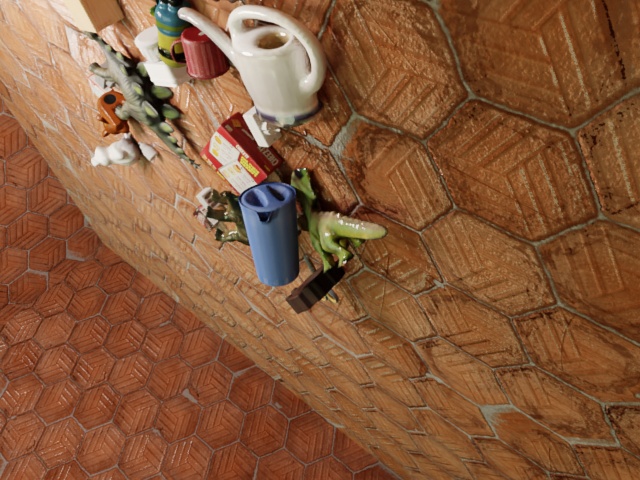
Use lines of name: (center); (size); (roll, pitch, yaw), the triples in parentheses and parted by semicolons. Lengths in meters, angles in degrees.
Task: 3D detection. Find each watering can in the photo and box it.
watering can: (-0.115, -0.329, 0.954); (0.350, 0.219, 0.105); (24, 58, 35)

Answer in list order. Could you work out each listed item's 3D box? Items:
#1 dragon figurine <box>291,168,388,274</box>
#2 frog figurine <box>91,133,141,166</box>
dragon figurine: (0.004, -0.060, 1.197); (0.124, 0.243, 0.405); (-37, 0, -27)
frog figurine: (-0.726, -0.302, 1.835); (0.162, 0.121, 0.137); (-47, 23, -26)
